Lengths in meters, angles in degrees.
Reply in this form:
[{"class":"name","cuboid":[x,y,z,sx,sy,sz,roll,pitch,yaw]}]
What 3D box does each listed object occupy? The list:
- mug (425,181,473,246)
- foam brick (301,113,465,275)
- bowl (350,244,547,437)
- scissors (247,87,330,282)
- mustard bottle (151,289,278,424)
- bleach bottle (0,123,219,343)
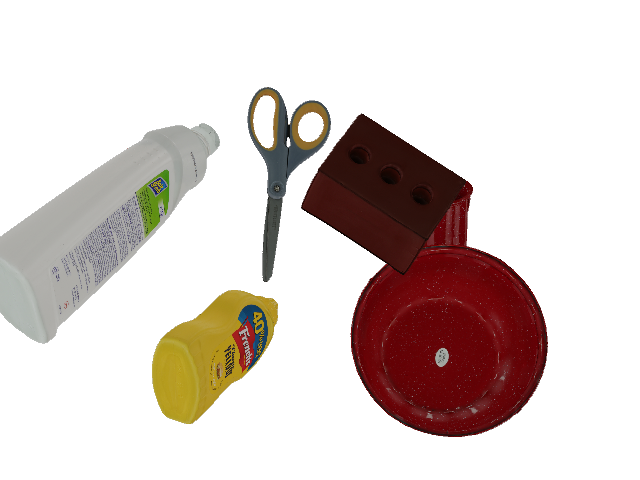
[{"class":"mug","cuboid":[0.137,-0.028,1.249,0.093,0.081,0.117,18,33,35]},{"class":"foam brick","cuboid":[0.037,-0.028,0.644,0.078,0.053,0.051,33,-27,6]},{"class":"bowl","cuboid":[0.098,0.086,0.850,0.162,0.162,0.055,0,7,14]},{"class":"scissors","cuboid":[-0.027,-0.062,1.106,0.096,0.202,0.016,-8,-7,-8]},{"class":"mustard bottle","cuboid":[-0.099,0.105,1.112,0.058,0.096,0.191,11,26,25]},{"class":"bleach bottle","cuboid":[-0.183,-0.023,0.964,0.068,0.102,0.250,30,53,23]}]
